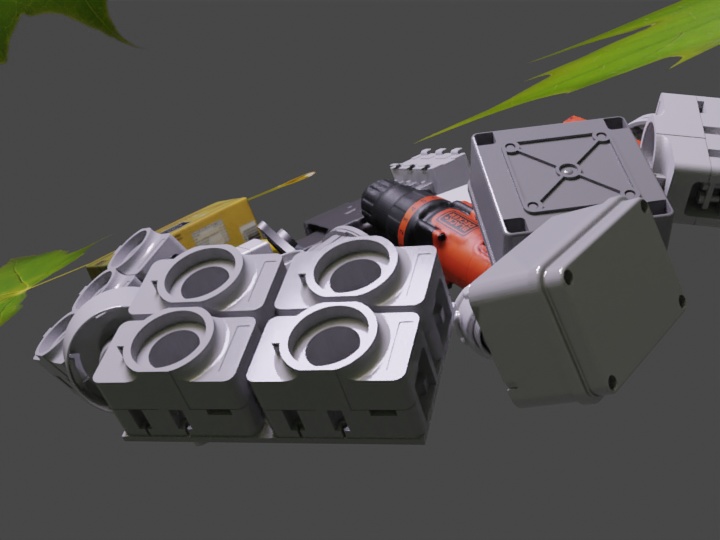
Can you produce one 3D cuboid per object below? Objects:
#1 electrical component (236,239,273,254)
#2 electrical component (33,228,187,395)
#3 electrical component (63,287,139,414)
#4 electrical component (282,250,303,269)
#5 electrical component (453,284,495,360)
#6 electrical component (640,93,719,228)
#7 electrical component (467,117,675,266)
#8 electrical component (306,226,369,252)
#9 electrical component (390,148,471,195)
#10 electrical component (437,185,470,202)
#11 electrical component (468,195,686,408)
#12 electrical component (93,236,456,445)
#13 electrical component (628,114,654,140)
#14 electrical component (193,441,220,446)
[{"bbox_3d":[-0.111,0.017,0.989,0.077,0.065,0.047,-27,13,-16],"label":"electrical component"},{"bbox_3d":[-0.218,0.038,0.972,0.150,0.061,0.089,-54,25,-22],"label":"electrical component"},{"bbox_3d":[-0.187,0.065,0.860,0.099,0.099,0.064,-24,19,-6],"label":"electrical component"},{"bbox_3d":[-0.061,0.019,0.917,0.078,0.057,0.058,-33,16,-38],"label":"electrical component"},{"bbox_3d":[0.084,0.034,0.641,0.048,0.048,0.062,-23,19,-2],"label":"electrical component"},{"bbox_3d":[0.224,-0.076,0.734,0.056,0.050,0.089,6,43,3],"label":"electrical component"},{"bbox_3d":[0.133,-0.043,0.698,0.109,0.056,0.108,-7,43,-3],"label":"electrical component"},{"bbox_3d":[-0.010,0.011,0.816,0.051,0.080,0.080,-37,18,-32],"label":"electrical component"},{"bbox_3d":[0.078,-0.087,1.106,0.079,0.063,0.121,-26,13,-15],"label":"electrical component"},{"bbox_3d":[0.081,-0.036,0.921,0.100,0.048,0.099,-19,13,13],"label":"electrical component"},{"bbox_3d":[0.120,0.016,0.576,0.057,0.078,0.113,-14,15,43],"label":"electrical component"},{"bbox_3d":[-0.049,0.040,0.625,0.186,0.060,0.105,-3,42,20],"label":"electrical component"},{"bbox_3d":[0.246,-0.104,0.914,0.055,0.055,0.047,-15,11,29],"label":"electrical component"},{"bbox_3d":[-0.086,0.064,0.760,0.089,0.061,0.150,-24,13,-5],"label":"electrical component"}]
